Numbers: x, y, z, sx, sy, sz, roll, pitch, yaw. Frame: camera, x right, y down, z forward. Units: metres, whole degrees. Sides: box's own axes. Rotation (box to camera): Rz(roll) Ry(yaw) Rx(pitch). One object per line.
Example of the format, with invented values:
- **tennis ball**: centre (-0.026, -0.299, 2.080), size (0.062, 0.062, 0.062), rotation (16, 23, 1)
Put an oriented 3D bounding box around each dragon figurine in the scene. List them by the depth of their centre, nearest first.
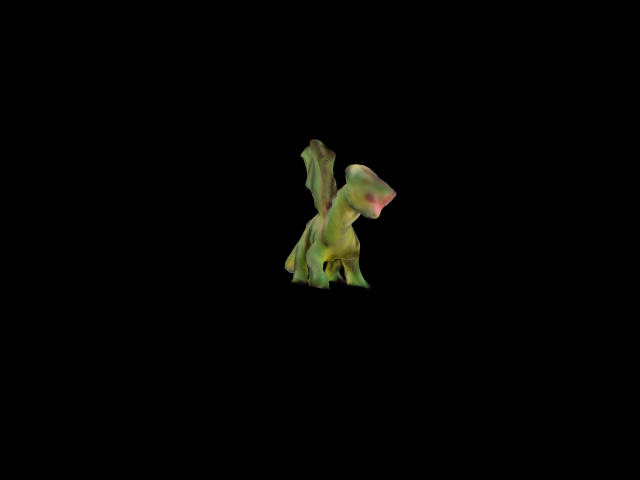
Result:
- **dragon figurine**: centre (0.003, -0.043, 0.850), size (0.122, 0.242, 0.410), rotation (0, 2, -23)
